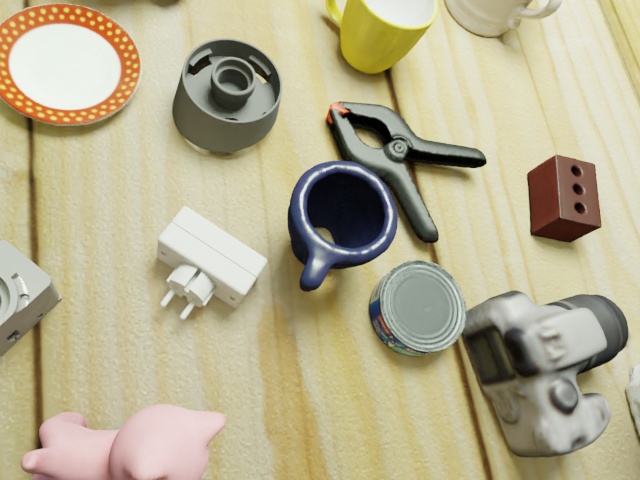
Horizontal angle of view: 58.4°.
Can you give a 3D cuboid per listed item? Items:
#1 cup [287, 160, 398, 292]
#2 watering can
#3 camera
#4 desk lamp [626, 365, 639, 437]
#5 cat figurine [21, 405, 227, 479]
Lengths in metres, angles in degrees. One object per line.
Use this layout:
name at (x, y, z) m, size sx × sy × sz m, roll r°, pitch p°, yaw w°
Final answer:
cup at (0.005, 0.002, 0.494) m, size 0.092 × 0.095 × 0.118 m, roll 28°, pitch 64°, yaw -5°
watering can at (0.221, -0.335, 0.636) m, size 0.173 × 0.194 × 0.101 m, roll 45°, pitch 64°, yaw 3°
camera at (0.223, 0.107, 0.519) m, size 0.137 × 0.100 × 0.143 m, roll -13°, pitch 74°, yaw -21°
desk lamp at (0.372, 0.136, 0.492) m, size 0.203 × 0.213 × 0.118 m, roll 0°, pitch 70°, yaw -17°
cat figurine at (-0.130, 0.145, 0.383) m, size 0.128 × 0.117 × 0.067 m, roll 4°, pitch 69°, yaw -16°
